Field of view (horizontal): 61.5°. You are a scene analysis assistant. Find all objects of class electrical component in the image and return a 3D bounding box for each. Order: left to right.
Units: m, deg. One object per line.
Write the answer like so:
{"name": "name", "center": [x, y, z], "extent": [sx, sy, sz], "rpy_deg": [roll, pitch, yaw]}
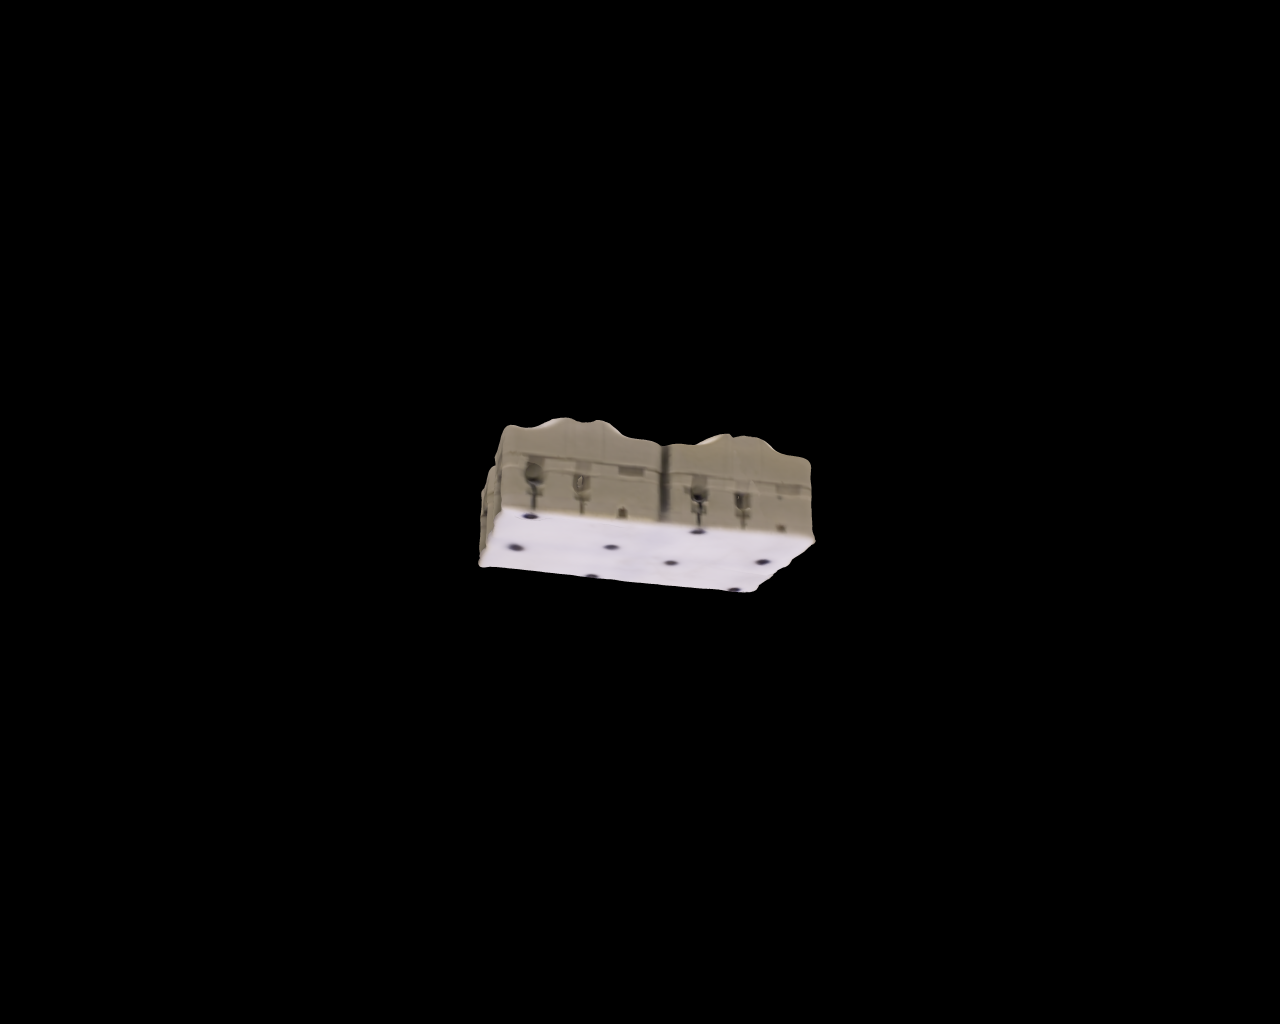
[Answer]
{"name": "electrical component", "center": [0.001, -0.003, 0.650], "extent": [0.186, 0.060, 0.105], "rpy_deg": [6, -23, -14]}
